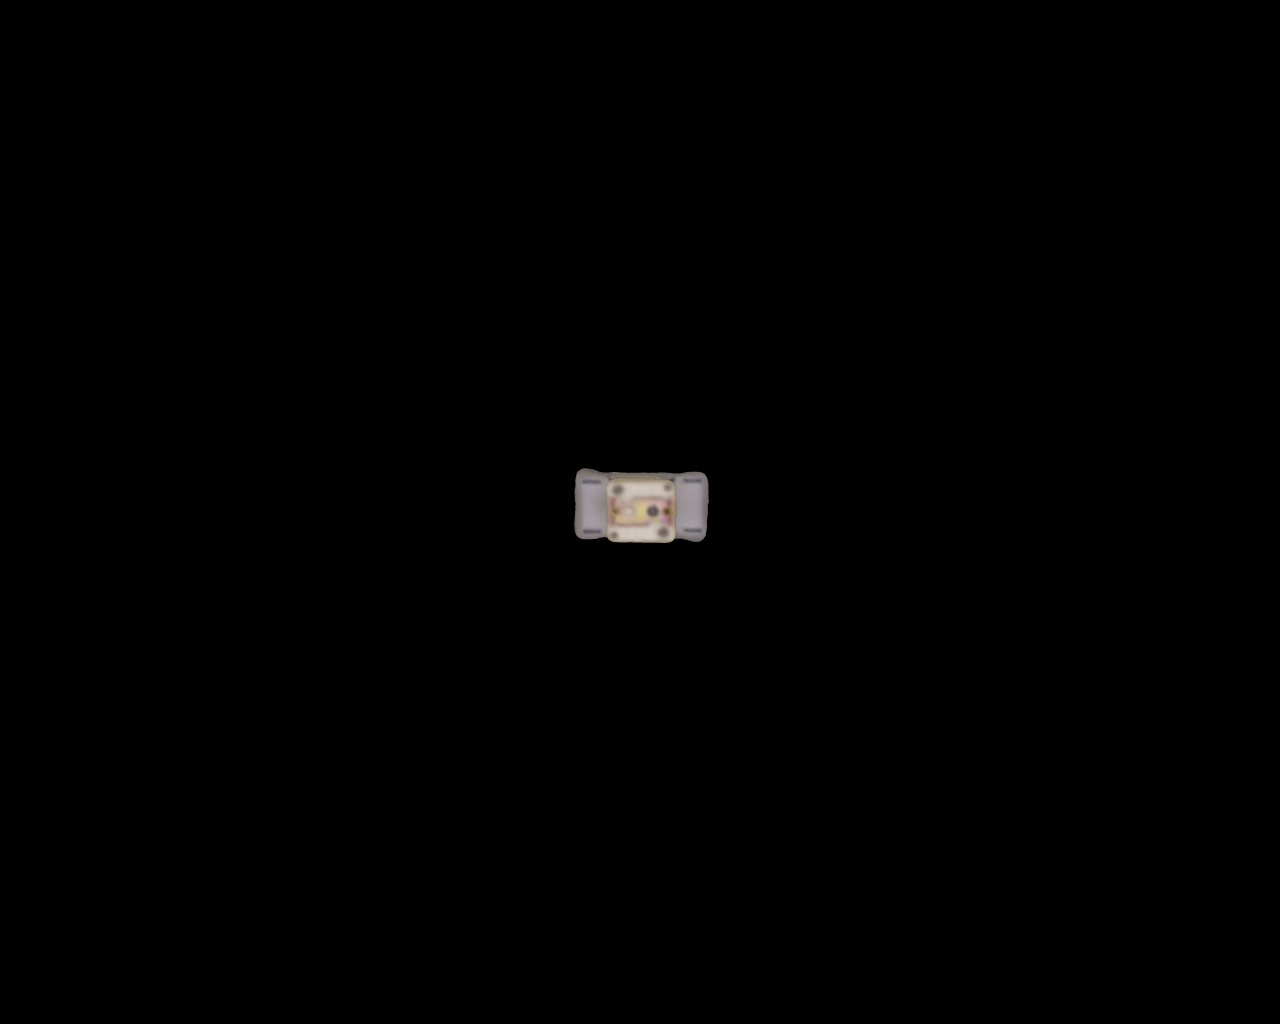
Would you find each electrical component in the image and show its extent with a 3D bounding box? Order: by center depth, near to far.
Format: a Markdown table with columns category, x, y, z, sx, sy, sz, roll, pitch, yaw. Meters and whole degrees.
| category | x | y | z | sx | sy | sz | roll | pitch | yaw |
| --- | --- | --- | --- | --- | --- | --- | --- | --- | --- |
| electrical component | 0.001 | -0.003 | 0.650 | 0.081 | 0.042 | 0.064 | 0 | 5 | 0 |
